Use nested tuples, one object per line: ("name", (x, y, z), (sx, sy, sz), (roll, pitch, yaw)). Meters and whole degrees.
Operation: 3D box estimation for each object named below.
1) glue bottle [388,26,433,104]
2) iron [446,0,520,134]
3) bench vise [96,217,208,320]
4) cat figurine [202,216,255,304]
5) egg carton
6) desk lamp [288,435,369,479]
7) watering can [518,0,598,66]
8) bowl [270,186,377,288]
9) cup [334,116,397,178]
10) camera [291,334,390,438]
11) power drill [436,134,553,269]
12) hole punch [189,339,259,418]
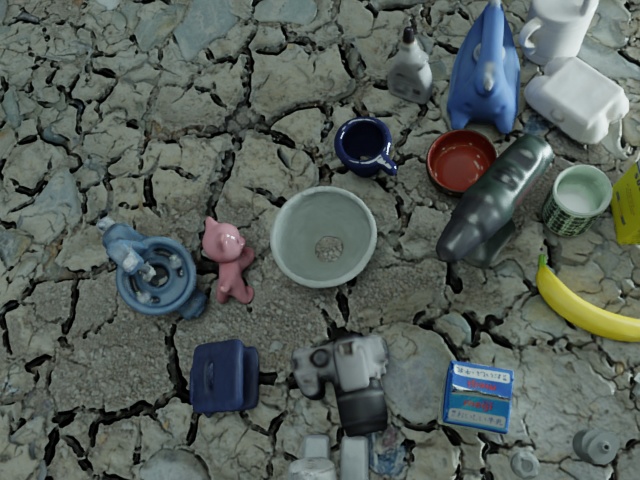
("glue bottle", (0.147, -0.288, 0.933), (0.078, 0.173, 0.037), (25, 78, 16))
("iron", (0.276, -0.310, 0.937), (0.118, 0.141, 0.258), (5, 73, 11))
("bench vise", (-0.287, 0.037, 0.871), (0.207, 0.220, 0.121), (21, 76, 15))
("cat figurine", (-0.149, 0.030, 0.906), (0.067, 0.118, 0.128), (-5, 71, 8))
("egg carton", (0.411, -0.226, 0.926), (0.107, 0.069, 0.150), (-44, 71, -6))
("desk lamp", (0.001, 0.354, 0.725), (0.117, 0.214, 0.203), (-2, 72, 9))
("watering can", (0.391, -0.381, 0.914), (0.100, 0.194, 0.173), (28, 78, 17))
("bowl", (0.008, 0.003, 0.912), (0.167, 0.075, 0.167), (-3, 72, 8))
("cup", (0.083, -0.134, 0.935), (0.092, 0.095, 0.117), (-44, 71, -6))
("camera", (0.037, 0.213, 0.825), (0.143, 0.101, 0.137), (-13, 70, 5))
("power drill", (0.239, -0.034, 0.816), (0.075, 0.209, 0.230), (36, 81, 18))
("hole punch", (-0.150, 0.209, 0.862), (0.101, 0.091, 0.108), (-6, 71, 7))
